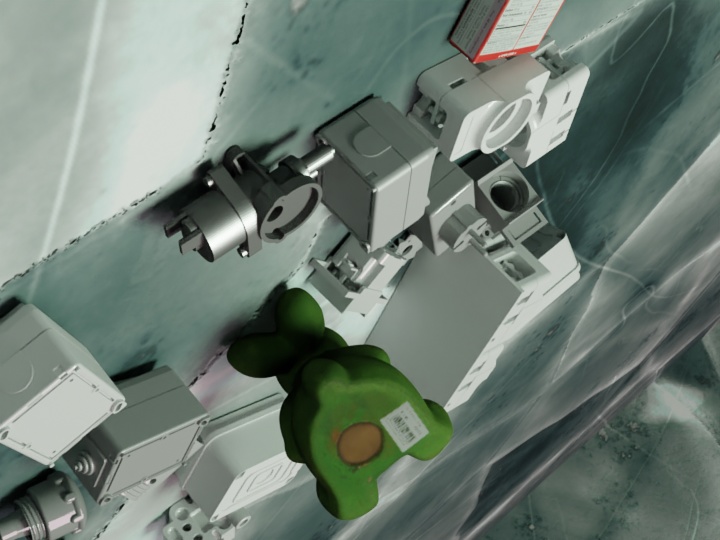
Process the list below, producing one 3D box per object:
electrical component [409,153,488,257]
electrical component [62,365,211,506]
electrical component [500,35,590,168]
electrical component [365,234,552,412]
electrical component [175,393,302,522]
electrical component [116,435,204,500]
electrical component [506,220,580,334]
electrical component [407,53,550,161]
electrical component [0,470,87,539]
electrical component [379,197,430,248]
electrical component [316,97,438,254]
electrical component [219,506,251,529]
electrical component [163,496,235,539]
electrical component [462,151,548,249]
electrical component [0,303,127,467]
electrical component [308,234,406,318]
[{"bbox_3d":[0.078,-0.040,0.884,0.047,0.075,0.083,-40,158,-9],"label":"electrical component"},{"bbox_3d":[-0.166,0.114,0.758,0.096,0.061,0.061,-20,149,-46],"label":"electrical component"},{"bbox_3d":[0.136,-0.131,0.854,0.056,0.050,0.089,-35,157,-23],"label":"electrical component"},{"bbox_3d":[0.091,0.039,1.016,0.060,0.105,0.186,-22,150,-43],"label":"electrical component"},{"bbox_3d":[-0.103,0.168,0.976,0.113,0.057,0.078,-17,147,-49],"label":"electrical component"},{"bbox_3d":[-0.167,0.148,0.844,0.081,0.043,0.043,-42,159,-3],"label":"electrical component"},{"bbox_3d":[0.157,0.006,1.085,0.113,0.078,0.057,-38,125,-15],"label":"electrical component"},{"bbox_3d":[0.088,-0.123,0.777,0.089,0.055,0.050,-31,155,-30],"label":"electrical component"},{"bbox_3d":[-0.234,0.178,0.782,0.062,0.048,0.048,-22,150,-31],"label":"electrical component"},{"bbox_3d":[0.018,-0.048,0.805,0.055,0.045,0.045,-43,159,-1],"label":"electrical component"},{"bbox_3d":[0.011,-0.063,0.742,0.061,0.061,0.096,-35,157,-21],"label":"electrical component"},{"bbox_3d":[-0.128,0.214,1.010,0.043,0.062,0.043,-37,158,-18],"label":"electrical component"},{"bbox_3d":[-0.153,0.251,1.043,0.078,0.058,0.057,-31,153,-28],"label":"electrical component"},{"bbox_3d":[0.118,-0.058,0.927,0.042,0.081,0.064,-34,175,-22],"label":"electrical component"},{"bbox_3d":[-0.188,0.068,0.633,0.062,0.061,0.096,-40,158,-8],"label":"electrical component"},{"bbox_3d":[0.000,0.000,0.869,0.063,0.042,0.081,-52,158,11],"label":"electrical component"}]
